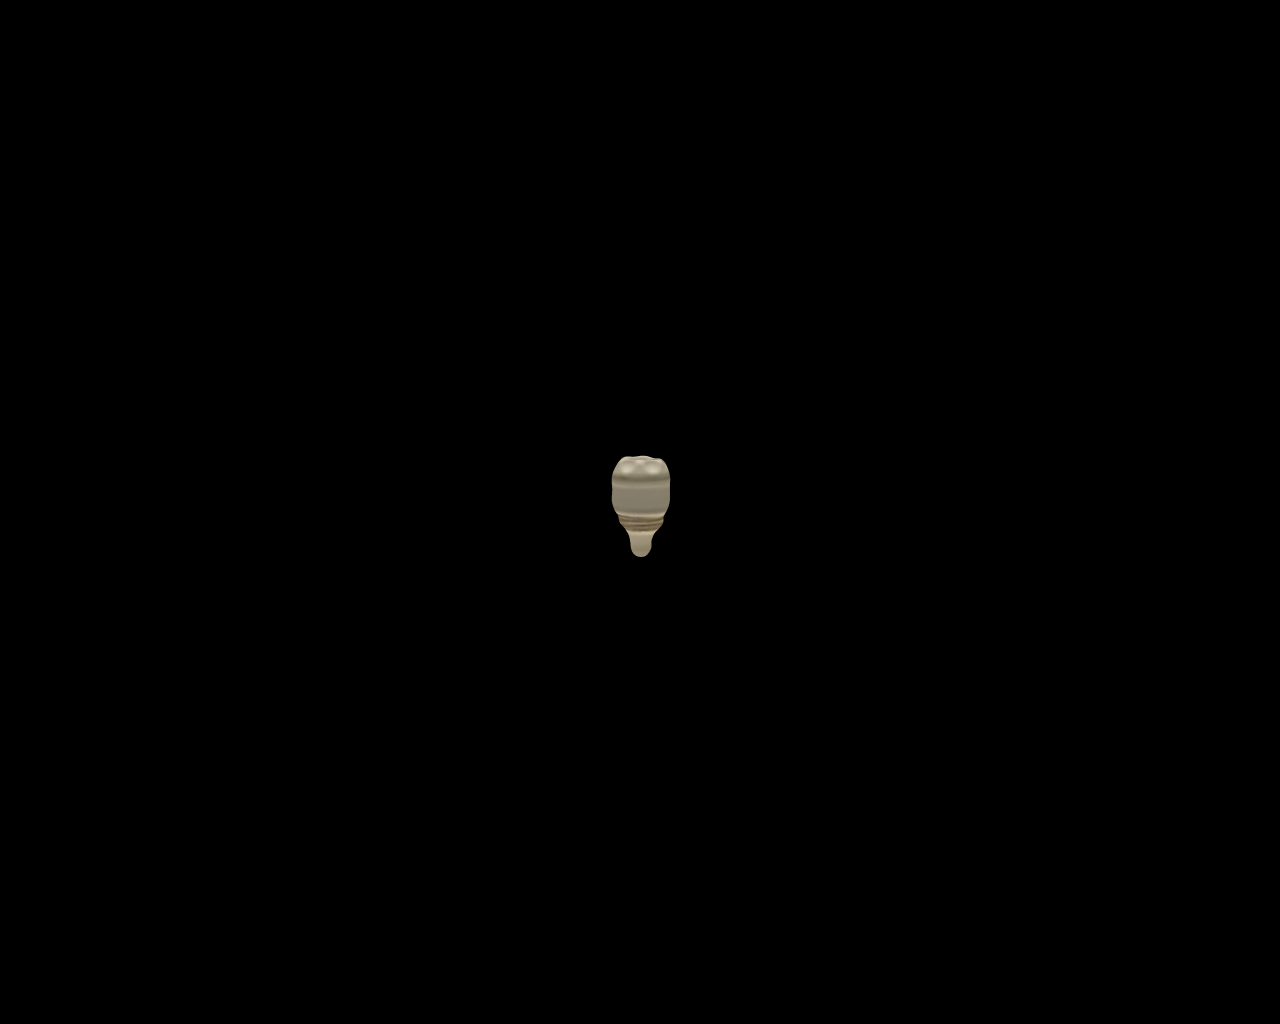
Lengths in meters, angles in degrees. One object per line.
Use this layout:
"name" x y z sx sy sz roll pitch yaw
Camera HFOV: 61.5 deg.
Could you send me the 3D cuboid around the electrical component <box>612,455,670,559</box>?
"electrical component" 0.001 -0.003 0.650 0.035 0.061 0.035 0 9 0
